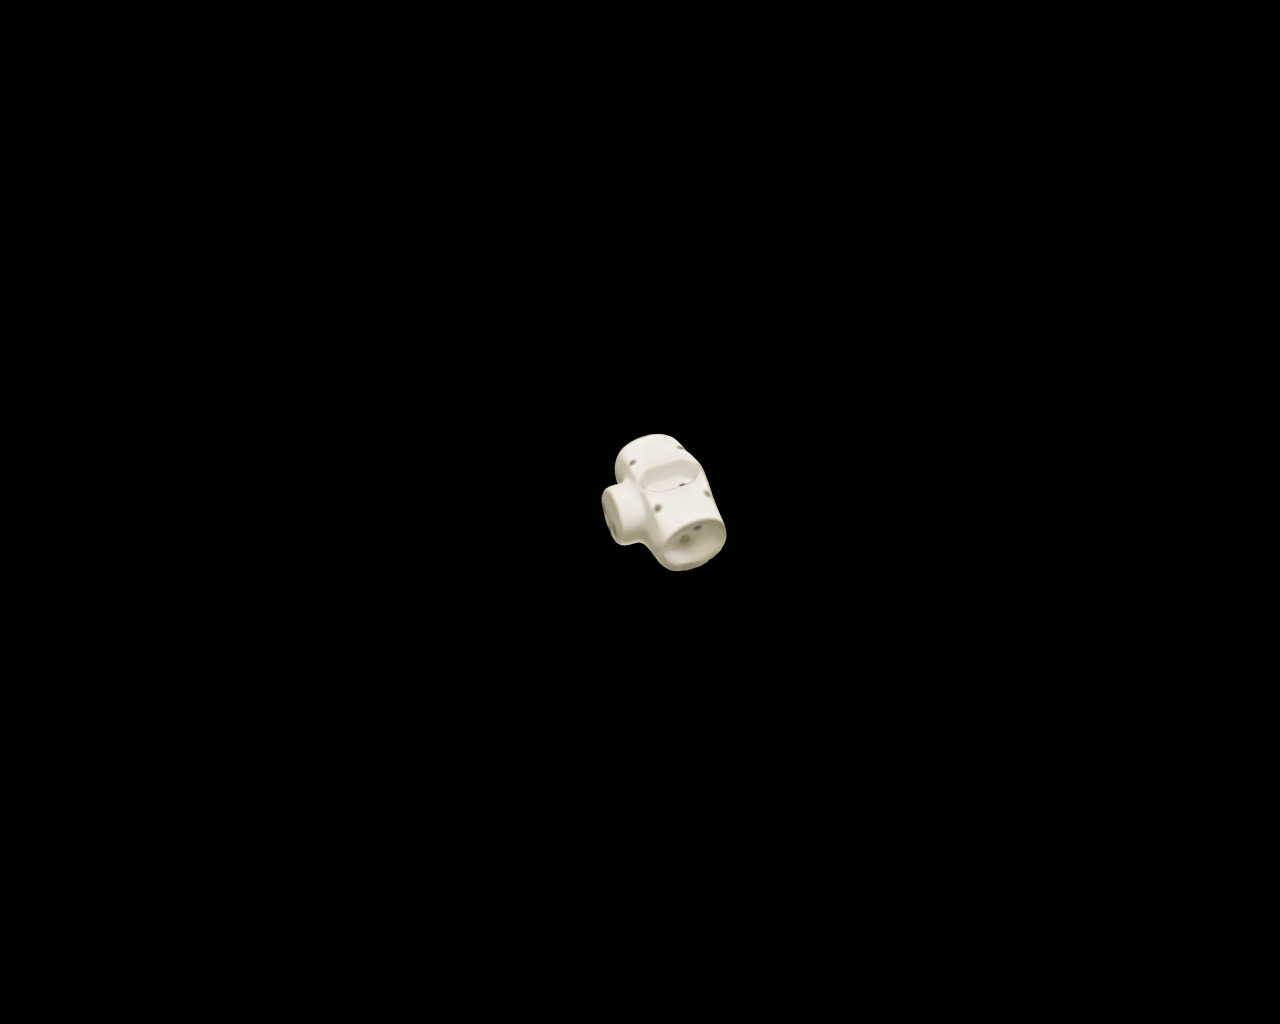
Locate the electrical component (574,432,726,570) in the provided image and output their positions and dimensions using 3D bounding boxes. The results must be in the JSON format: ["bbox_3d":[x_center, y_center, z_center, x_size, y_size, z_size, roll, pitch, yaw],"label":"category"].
[{"bbox_3d":[0.001,-0.003,0.650,0.079,0.077,0.043,-16,-39,-13],"label":"electrical component"}]
